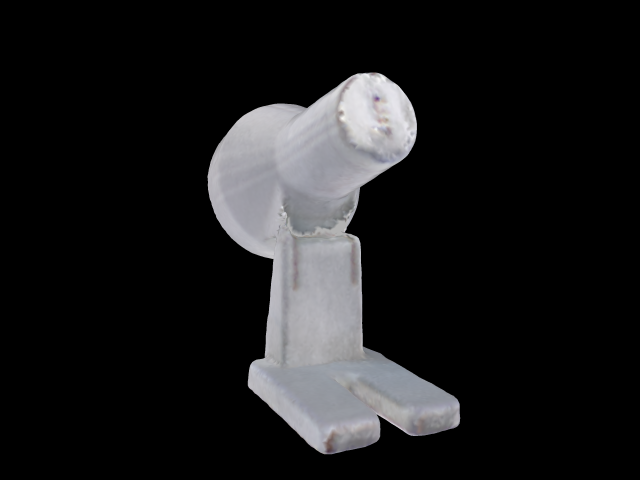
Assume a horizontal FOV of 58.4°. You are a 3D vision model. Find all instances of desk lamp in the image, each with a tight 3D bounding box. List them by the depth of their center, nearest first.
[{"bbox_3d":[0.004,0.001,0.400,0.118,0.213,0.202,-4,8,-27],"label":"desk lamp"}]
